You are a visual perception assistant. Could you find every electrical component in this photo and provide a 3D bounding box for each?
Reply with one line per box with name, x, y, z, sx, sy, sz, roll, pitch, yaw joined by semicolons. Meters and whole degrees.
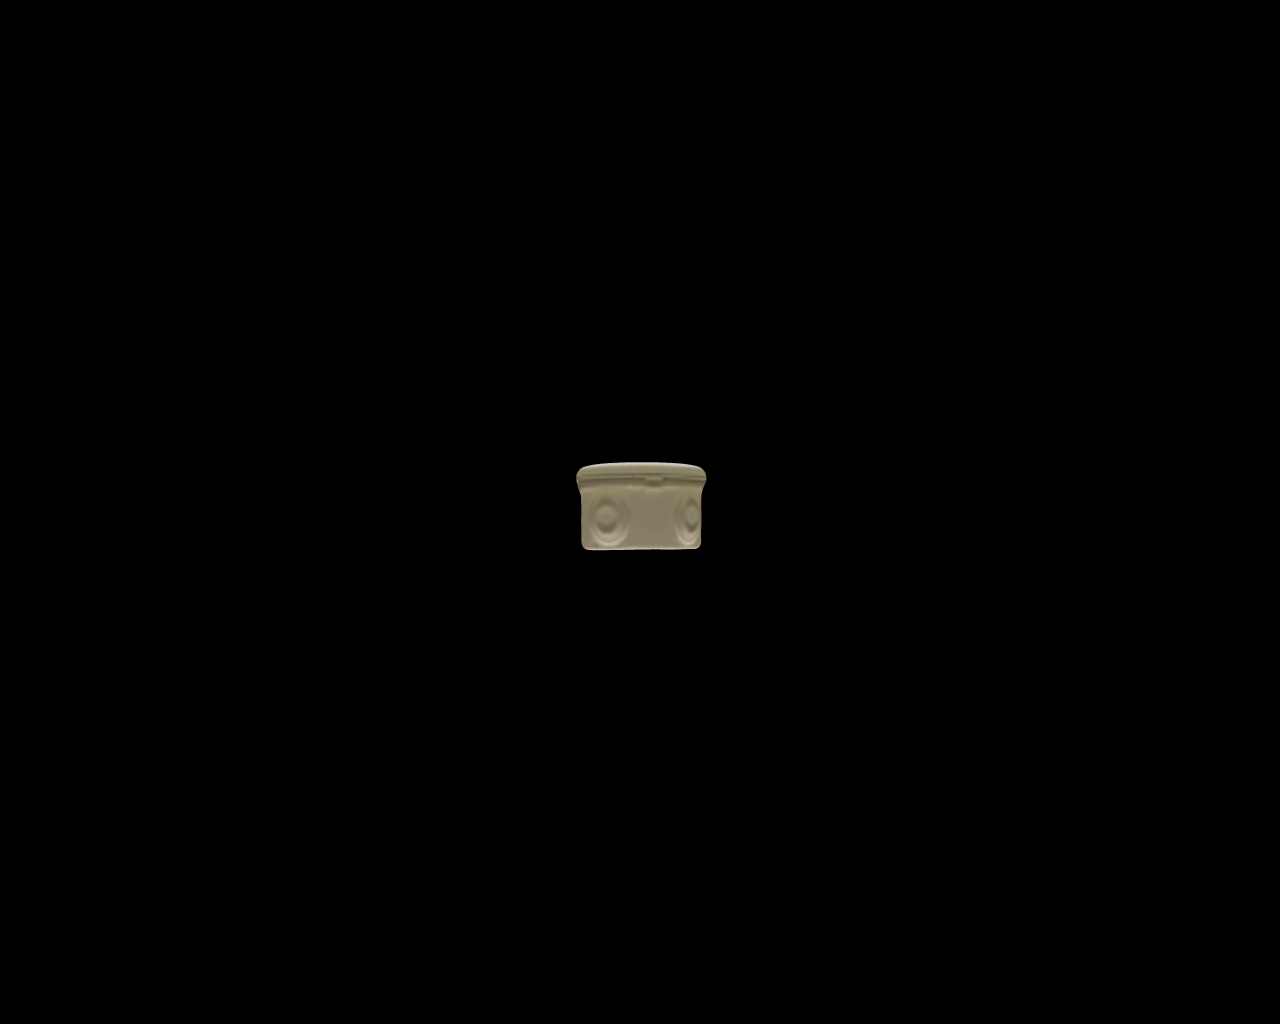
electrical component;0.001;-0.003;0.650;0.080;0.051;0.080;0;-2;0
